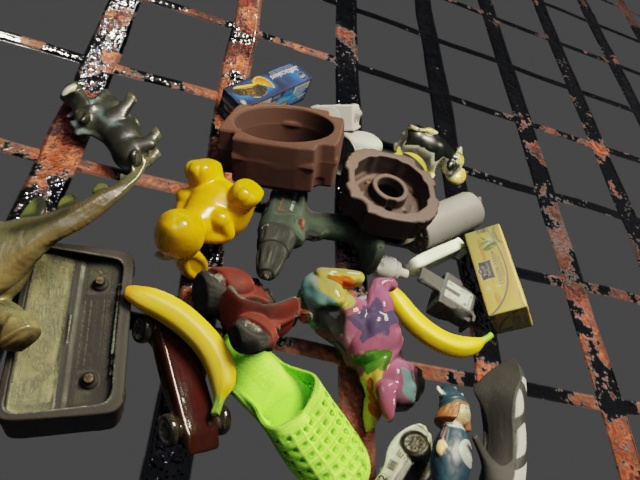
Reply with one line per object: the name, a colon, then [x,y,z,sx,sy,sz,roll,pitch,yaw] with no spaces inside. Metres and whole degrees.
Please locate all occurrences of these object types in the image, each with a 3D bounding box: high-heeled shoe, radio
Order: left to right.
radio: [-0.304,0.118,0.666,0.131,0.073,0.230,6,55,-20]
high-heeled shoe: [0.293,0.297,0.819,0.249,0.086,0.145,-36,99,-49]

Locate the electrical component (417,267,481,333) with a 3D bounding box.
electrical component: [0.216,0.098,0.935,0.119,0.047,0.075,27,49,-3]

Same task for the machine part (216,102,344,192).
machine part: [-0.064,-0.162,0.926,0.202,0.087,0.201,7,31,4]

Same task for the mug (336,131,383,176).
mug: [0.081,-0.169,1.047,0.110,0.080,0.107,36,40,26]

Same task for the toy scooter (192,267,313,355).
toy scooter: [-0.090,0.094,0.759,0.135,0.075,0.184,-4,28,-37]

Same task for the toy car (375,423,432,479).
toy car: [0.090,0.324,0.693,0.056,0.073,0.202,14,39,34]

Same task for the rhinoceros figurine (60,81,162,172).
rhinoceros figurine: [-0.344,-0.185,0.879,0.112,0.073,0.190,-39,79,-28]

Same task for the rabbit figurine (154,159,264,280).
rabbit figurine: [-0.184,-0.024,0.772,0.122,0.162,0.173,35,27,0]

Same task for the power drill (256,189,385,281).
power drill: [-0.002,-0.003,0.886,0.207,0.086,0.232,10,43,-12]

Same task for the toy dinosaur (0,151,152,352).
toy dinosaur: [-0.393,0.035,0.604,0.471,0.104,0.199,-25,53,-11]

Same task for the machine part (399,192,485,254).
machine part: [0.233,-0.034,1.023,0.243,0.079,0.079,-20,66,-35]

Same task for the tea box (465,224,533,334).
tea box: [0.319,0.070,0.963,0.068,0.098,0.170,-17,56,17]

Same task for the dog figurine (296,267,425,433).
dog figurine: [0.057,0.160,0.782,0.191,0.108,0.219,11,55,-19]

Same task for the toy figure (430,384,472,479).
toy figure: [0.194,0.284,0.784,0.058,0.064,0.154,5,52,14]

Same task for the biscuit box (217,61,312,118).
biscuit box: [-0.106,-0.290,1.066,0.063,0.059,0.203,45,50,11]

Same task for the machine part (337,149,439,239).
machine part: [0.115,-0.078,0.912,0.179,0.056,0.179,9,48,-11]

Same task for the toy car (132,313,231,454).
toy car: [-0.181,0.176,0.694,0.089,0.053,0.202,5,53,-47]

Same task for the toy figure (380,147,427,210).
toy figure: [0.151,-0.100,1.032,0.089,0.082,0.180,35,44,-12]

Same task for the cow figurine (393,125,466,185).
cow figurine: [0.244,-0.181,1.122,0.167,0.098,0.068,21,44,-9]
